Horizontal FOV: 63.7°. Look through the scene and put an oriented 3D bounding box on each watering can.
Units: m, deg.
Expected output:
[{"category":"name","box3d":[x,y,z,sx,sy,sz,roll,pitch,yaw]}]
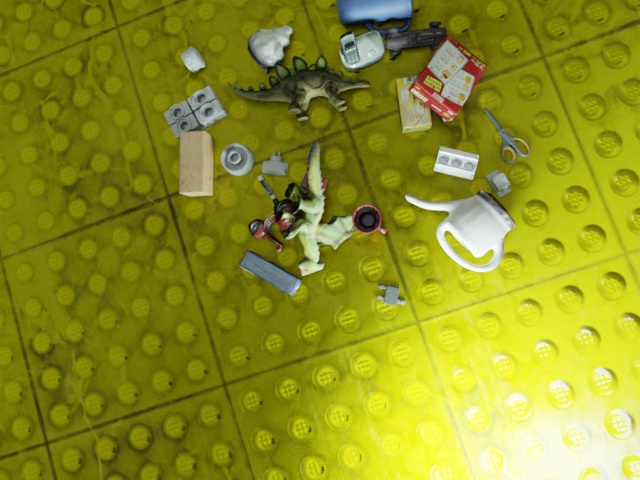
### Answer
[{"category":"watering can","box3d":[0.447,-0.069,1.593,0.224,0.103,0.350,-41,81,2]}]

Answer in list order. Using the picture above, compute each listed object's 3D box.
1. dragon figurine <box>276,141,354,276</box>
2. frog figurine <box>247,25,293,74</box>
[{"category":"dragon figurine","box3d":[0.005,-0.083,1.644,0.241,0.123,0.411,24,87,-27]},{"category":"frog figurine","box3d":[-0.160,-0.661,1.733,0.158,0.121,0.140,-37,62,15]}]
